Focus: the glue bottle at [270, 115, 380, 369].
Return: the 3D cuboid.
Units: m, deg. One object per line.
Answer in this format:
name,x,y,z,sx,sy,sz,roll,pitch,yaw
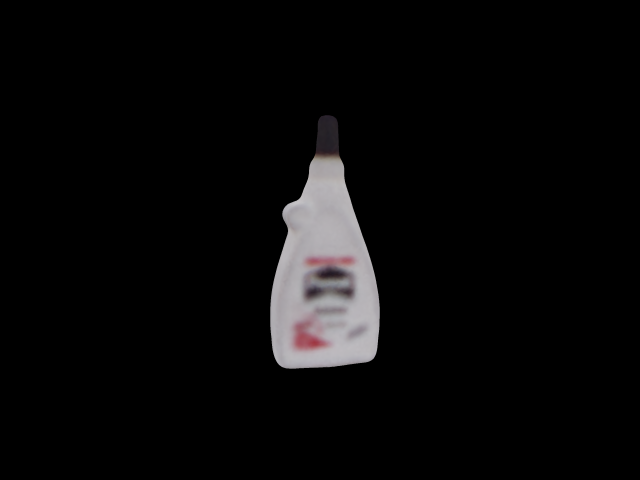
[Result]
glue bottle,0.004,0.001,0.400,0.078,0.173,0.037,-3,10,-15
